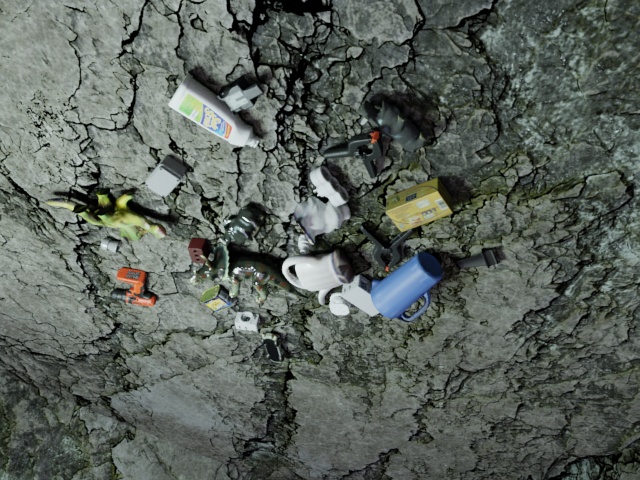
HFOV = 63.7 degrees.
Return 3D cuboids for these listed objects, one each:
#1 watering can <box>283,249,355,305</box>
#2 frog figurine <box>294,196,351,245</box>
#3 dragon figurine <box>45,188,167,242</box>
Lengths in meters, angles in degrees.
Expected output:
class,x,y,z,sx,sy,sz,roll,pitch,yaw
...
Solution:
class,x,y,z,sx,sy,sz,roll,pitch,yaw
watering can,0.017,0.129,1.758,0.223,0.106,0.341,-14,146,21
frog figurine,0.005,-0.079,1.563,0.160,0.124,0.135,-35,117,-4
dragon figurine,-0.695,-0.060,1.732,0.410,0.125,0.237,6,145,20
